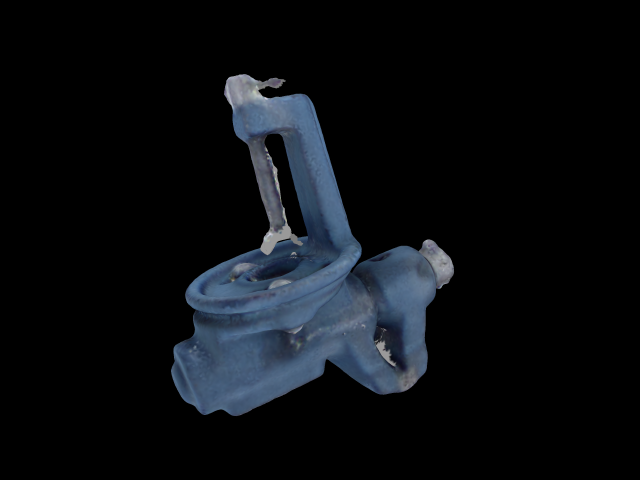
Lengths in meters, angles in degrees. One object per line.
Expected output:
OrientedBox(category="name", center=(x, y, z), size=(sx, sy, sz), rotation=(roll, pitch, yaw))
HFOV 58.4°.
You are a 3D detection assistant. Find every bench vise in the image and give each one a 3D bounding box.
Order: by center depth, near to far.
OrientedBox(category="bench vise", center=(-0.004, 0.000, 0.409), size=(0.208, 0.220, 0.121), rotation=(-6, 9, -43))
